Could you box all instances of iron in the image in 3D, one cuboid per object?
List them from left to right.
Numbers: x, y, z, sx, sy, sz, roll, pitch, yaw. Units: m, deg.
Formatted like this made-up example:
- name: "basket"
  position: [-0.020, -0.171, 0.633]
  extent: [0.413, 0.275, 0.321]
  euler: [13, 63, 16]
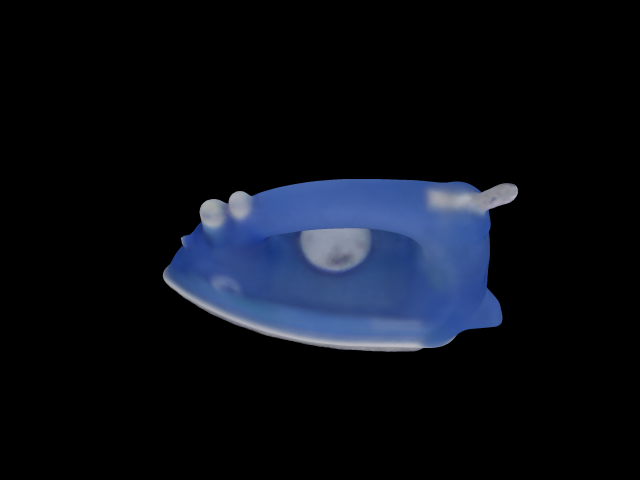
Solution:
- name: "iron"
  position: [0.004, 0.001, 0.400]
  extent: [0.258, 0.141, 0.118]
  euler: [0, 61, 0]
